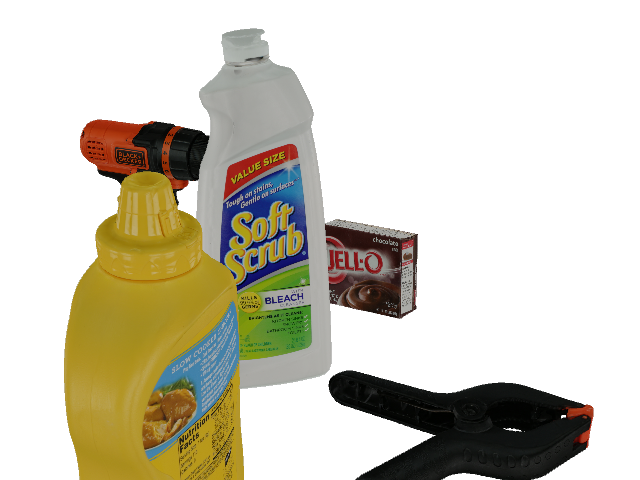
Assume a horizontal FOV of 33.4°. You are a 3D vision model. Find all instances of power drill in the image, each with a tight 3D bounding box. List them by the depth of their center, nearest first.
[{"bbox_3d":[-0.150,-0.029,1.085,0.185,0.188,0.057,11,30,22],"label":"power drill"}]

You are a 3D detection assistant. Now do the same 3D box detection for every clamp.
[{"bbox_3d":[0.088,0.127,0.670,0.171,0.039,0.120,1,36,4],"label":"clamp"}]

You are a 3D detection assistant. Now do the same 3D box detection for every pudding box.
[{"bbox_3d":[0.052,0.029,1.170,0.114,0.090,0.039,10,19,34],"label":"pudding box"}]

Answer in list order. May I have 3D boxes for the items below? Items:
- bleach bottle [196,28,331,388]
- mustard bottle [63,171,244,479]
[{"bbox_3d":[-0.049,-0.021,0.757,0.102,0.251,0.068,-7,21,-4],"label":"bleach bottle"},{"bbox_3d":[-0.067,0.062,0.445,0.058,0.192,0.096,13,30,21],"label":"mustard bottle"}]
